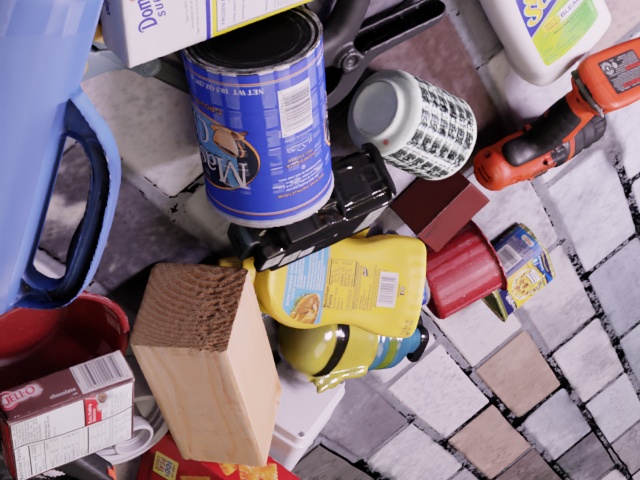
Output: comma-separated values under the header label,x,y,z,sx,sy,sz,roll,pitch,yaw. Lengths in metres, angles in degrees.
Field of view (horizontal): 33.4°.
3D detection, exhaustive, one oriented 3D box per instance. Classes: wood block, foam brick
label,x,y,z,sx,sy,sz,roll,pitch,yaw
wood block,-0.100,0.120,0.994,0.090,0.090,0.206,3,142,11
foam brick,0.121,-0.037,1.084,0.078,0.051,0.053,-44,144,8

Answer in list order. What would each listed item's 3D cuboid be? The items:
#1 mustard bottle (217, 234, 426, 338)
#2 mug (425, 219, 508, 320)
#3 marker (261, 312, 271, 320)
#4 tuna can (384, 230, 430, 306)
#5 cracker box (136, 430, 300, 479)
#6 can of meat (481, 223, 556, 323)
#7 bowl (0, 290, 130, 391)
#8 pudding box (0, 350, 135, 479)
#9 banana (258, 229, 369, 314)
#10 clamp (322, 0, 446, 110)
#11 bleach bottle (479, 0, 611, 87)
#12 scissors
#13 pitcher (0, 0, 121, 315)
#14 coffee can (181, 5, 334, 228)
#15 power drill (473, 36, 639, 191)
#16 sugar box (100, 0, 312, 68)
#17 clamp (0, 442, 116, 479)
label,x,y,z,sx,sy,sz,roll,pitch,yaw
mustard bottle,-0.001,0.036,0.998,0.191,0.058,0.096,6,99,-11
mug,0.143,0.034,1.167,0.081,0.093,0.117,-29,-179,-5
marker,-0.064,0.073,1.070,0.121,0.020,0.020,-22,142,-23
tuna can,0.076,0.035,1.096,0.033,0.086,0.086,-26,144,-15
cracker box,-0.095,0.290,1.116,0.072,0.214,0.164,-35,154,-48
can of meat,0.227,0.038,1.264,0.084,0.057,0.102,-39,146,-3
bowl,-0.243,0.086,0.889,0.162,0.055,0.162,-24,143,-20
pudding box,-0.215,0.151,0.907,0.113,0.039,0.090,-17,142,-25
banana,0.000,0.010,1.040,0.198,0.037,0.069,-45,142,9
clamp,0.016,-0.162,0.856,0.171,0.039,0.120,-42,142,5
bleach bottle,0.163,-0.232,0.892,0.102,0.068,0.250,-44,143,7
scissors,-0.145,-0.120,0.775,0.096,0.016,0.201,-41,145,0
pitcher,-0.208,-0.072,0.668,0.148,0.145,0.243,1,127,-39
coffee can,-0.044,-0.095,0.804,0.102,0.103,0.140,-24,135,-20
power drill,0.259,-0.124,1.054,0.184,0.057,0.188,-27,168,-32
sugar box,-0.067,-0.191,0.730,0.176,0.048,0.093,-23,139,-25
clamp,-0.292,0.217,0.973,0.209,0.036,0.165,17,123,-29
